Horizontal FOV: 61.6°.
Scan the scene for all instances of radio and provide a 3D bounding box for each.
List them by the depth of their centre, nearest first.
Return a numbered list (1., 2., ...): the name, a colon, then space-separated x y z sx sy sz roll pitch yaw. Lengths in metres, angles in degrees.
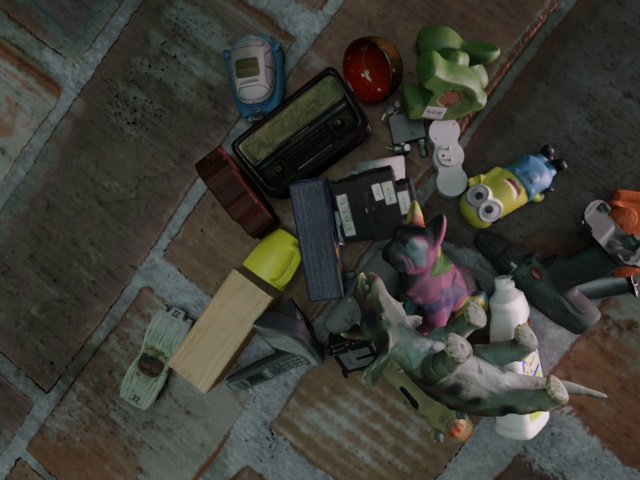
1. radio: -0.028 -0.180 0.951 0.229 0.073 0.131 -36 84 13

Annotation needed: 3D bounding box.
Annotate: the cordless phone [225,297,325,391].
1. cordless phone: -0.095 0.193 0.924 0.184 0.146 0.089 -28 52 2

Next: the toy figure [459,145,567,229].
1. toy figure: 0.321 -0.084 0.906 0.180 0.089 0.082 -33 56 -3

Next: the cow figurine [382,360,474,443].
1. cow figurine: 0.179 0.253 0.896 0.085 0.127 0.195 -45 81 8

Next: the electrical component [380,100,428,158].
1. electrical component: 0.148 -0.194 0.948 0.078 0.045 0.102 -5 88 9

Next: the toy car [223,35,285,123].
1. toy car: -0.121 -0.297 0.960 0.109 0.103 0.161 -4 87 9

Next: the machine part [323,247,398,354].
1. machine part: 0.083 0.101 0.936 0.079 0.079 0.243 38 94 7

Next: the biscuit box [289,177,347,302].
1. biscuit box: -0.002 -0.003 0.901 0.063 0.059 0.202 -8 96 10

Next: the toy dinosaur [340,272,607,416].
1. toy dinosaur: 0.212 0.194 0.787 0.404 0.131 0.192 32 138 -16

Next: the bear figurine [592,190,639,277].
1. bear figurine: 0.544 -0.026 0.853 0.196 0.132 0.120 -8 109 12

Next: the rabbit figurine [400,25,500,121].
1. rabbit figurine: 0.218 -0.298 0.902 0.159 0.121 0.170 0 62 -4

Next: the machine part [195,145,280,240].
1. machine part: -0.137 -0.079 0.927 0.056 0.179 0.179 -38 84 3

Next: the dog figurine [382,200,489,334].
1. dog figurine: 0.186 0.044 0.851 0.191 0.109 0.219 -13 118 -20

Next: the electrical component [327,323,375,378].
1. electrical component: 0.079 0.172 0.872 0.119 0.048 0.074 -18 120 18

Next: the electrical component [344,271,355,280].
1. electrical component: 0.017 0.050 0.975 0.094 0.021 0.063 -2 88 8

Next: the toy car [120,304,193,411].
1. toy car: -0.303 0.217 1.000 0.074 0.056 0.201 27 93 8

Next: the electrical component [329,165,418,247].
1. electrical component: 0.091 -0.057 0.881 0.134 0.058 0.114 -11 107 8

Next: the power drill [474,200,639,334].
1. power drill: 0.373 0.028 0.843 0.232 0.086 0.207 50 137 13

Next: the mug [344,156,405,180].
1. mug: 0.100 -0.087 0.937 0.110 0.081 0.107 -11 95 4

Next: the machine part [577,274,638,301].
1. machine part: 0.454 0.072 0.901 0.139 0.039 0.084 -4 84 19
